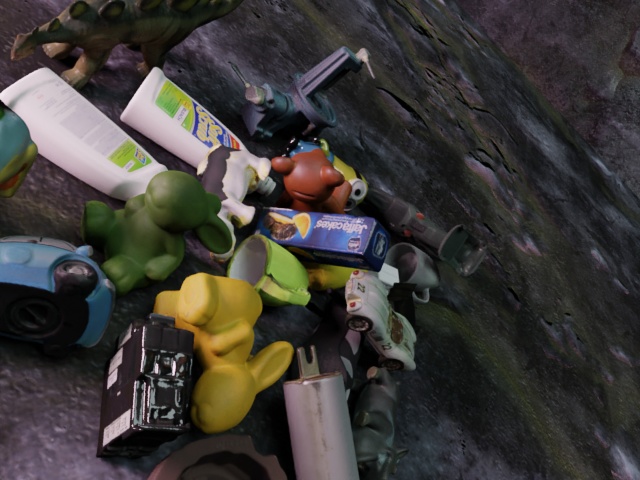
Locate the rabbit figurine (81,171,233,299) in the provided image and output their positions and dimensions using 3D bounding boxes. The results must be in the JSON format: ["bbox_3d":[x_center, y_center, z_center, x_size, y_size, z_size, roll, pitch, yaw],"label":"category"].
[{"bbox_3d":[-0.180,-0.013,0.640,0.159,0.170,0.121,2,59,-42],"label":"rabbit figurine"}]

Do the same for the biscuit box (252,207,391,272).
[{"bbox_3d":[-0.002,-0.002,0.775,0.062,0.203,0.059,44,60,-48],"label":"biscuit box"}]

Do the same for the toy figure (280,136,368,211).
[{"bbox_3d":[0.011,-0.126,0.987,0.180,0.082,0.089,34,42,-16],"label":"toy figure"}]

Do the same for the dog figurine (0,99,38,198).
[{"bbox_3d":[-0.389,-0.048,0.473,0.108,0.191,0.219,53,23,-8],"label":"dog figurine"}]

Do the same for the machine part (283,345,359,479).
[{"bbox_3d":[0.004,0.250,0.651,0.079,0.079,0.243,0,76,-44],"label":"machine part"}]

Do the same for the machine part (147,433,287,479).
[{"bbox_3d":[-0.107,0.294,0.560,0.179,0.056,0.179,24,45,-27],"label":"machine part"}]

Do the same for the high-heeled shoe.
[{"bbox_3d":[0.027,0.180,0.792,0.145,0.086,0.249,48,46,-57],"label":"high-heeled shoe"}]

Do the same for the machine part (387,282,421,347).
[{"bbox_3d":[0.139,0.138,0.887,0.084,0.039,0.138,-32,122,-47],"label":"machine part"}]

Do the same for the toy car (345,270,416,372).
[{"bbox_3d":[0.090,0.122,0.782,0.201,0.056,0.073,54,32,-39],"label":"toy car"}]

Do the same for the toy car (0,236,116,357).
[{"bbox_3d":[-0.295,0.045,0.553,0.161,0.109,0.103,14,27,-22],"label":"toy car"}]

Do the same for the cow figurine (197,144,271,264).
[{"bbox_3d":[-0.141,-0.054,0.768,0.098,0.068,0.167,25,67,-19],"label":"cow figurine"}]

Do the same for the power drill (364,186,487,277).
[{"bbox_3d":[0.200,-0.014,1.022,0.232,0.207,0.086,34,86,-30],"label":"power drill"}]

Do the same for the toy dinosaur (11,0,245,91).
[{"bbox_3d":[-0.249,-0.338,0.812,0.105,0.198,0.471,51,40,-4],"label":"toy dinosaur"}]

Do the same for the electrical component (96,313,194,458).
[{"bbox_3d":[-0.181,0.147,0.558,0.058,0.115,0.134,20,50,-35],"label":"electrical component"}]

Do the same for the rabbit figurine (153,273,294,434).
[{"bbox_3d":[-0.117,0.141,0.641,0.162,0.122,0.173,24,49,-48],"label":"rabbit figurine"}]

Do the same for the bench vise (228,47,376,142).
[{"bbox_3d":[-0.021,-0.266,0.957,0.223,0.241,0.129,23,41,-52],"label":"bench vise"}]

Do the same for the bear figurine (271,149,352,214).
[{"bbox_3d":[-0.012,-0.090,0.842,0.120,0.195,0.132,10,59,7],"label":"bear figurine"}]

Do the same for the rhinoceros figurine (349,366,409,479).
[{"bbox_3d":[0.071,0.269,0.744,0.112,0.073,0.190,45,36,-24],"label":"rhinoceros figurine"}]

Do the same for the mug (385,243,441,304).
[{"bbox_3d":[0.181,0.067,0.998,0.107,0.081,0.110,21,43,-43],"label":"mug"}]
